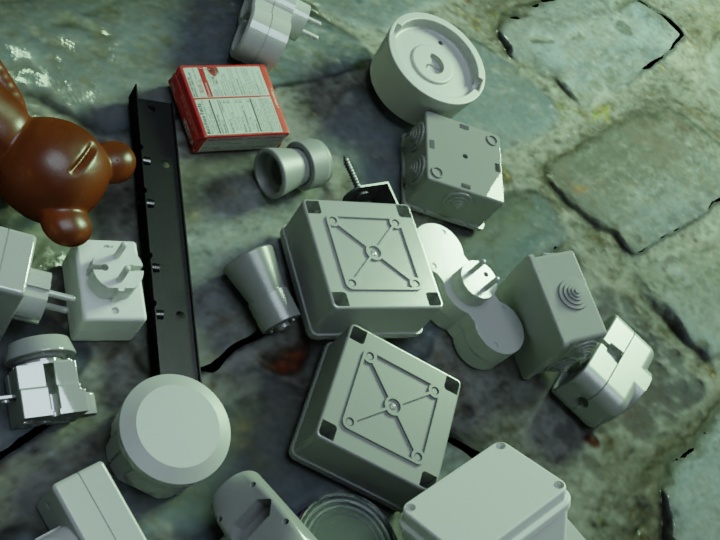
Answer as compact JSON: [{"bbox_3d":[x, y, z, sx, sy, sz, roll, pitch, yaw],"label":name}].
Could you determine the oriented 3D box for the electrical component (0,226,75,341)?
[{"bbox_3d":[-0.235,0.015,0.739,0.076,0.083,0.047,16,56,-23],"label":"electrical component"}]

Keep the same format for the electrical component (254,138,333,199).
[{"bbox_3d":[-0.057,-0.089,0.933,0.055,0.045,0.045,-19,74,-38],"label":"electrical component"}]

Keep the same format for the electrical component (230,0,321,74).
[{"bbox_3d":[-0.071,-0.239,1.009,0.074,0.052,0.138,22,54,-19],"label":"electrical component"}]

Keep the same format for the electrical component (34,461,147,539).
[{"bbox_3d":[-0.185,0.181,0.694,0.076,0.047,0.083,-24,77,-38],"label":"electrical component"}]

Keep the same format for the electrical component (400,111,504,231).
[{"bbox_3d":[0.088,-0.095,1.021,0.100,0.048,0.099,16,54,-21],"label":"electrical component"}]

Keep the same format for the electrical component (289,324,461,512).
[{"bbox_3d":[0.013,0.117,0.846,0.109,0.056,0.108,29,52,-14],"label":"electrical component"}]

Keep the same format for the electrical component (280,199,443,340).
[{"bbox_3d":[0.000,0.000,0.902,0.109,0.056,0.108,1,57,-30],"label":"electrical component"}]

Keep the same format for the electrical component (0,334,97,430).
[{"bbox_3d":[-0.217,0.076,0.739,0.066,0.048,0.055,-4,73,-33],"label":"electrical component"}]

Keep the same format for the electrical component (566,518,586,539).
[{"bbox_3d":[0.135,0.237,0.853,0.099,0.048,0.100,49,50,3],"label":"electrical component"}]

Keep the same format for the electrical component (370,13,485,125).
[{"bbox_3d":[0.061,-0.190,1.054,0.108,0.060,0.108,15,56,-23],"label":"electrical component"}]

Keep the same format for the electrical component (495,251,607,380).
[{"bbox_3d":[0.168,0.039,0.960,0.048,0.099,0.099,-10,68,-21],"label":"electrical component"}]

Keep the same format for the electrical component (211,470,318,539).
[{"bbox_3d":[-0.078,0.193,0.746,0.079,0.043,0.077,-46,52,-6],"label":"electrical component"}]

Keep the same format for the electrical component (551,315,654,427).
[{"bbox_3d":[0.227,0.096,0.990,0.059,0.054,0.095,43,50,-2],"label":"electrical component"}]

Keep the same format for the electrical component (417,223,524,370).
[{"bbox_3d":[0.095,0.016,0.944,0.052,0.074,0.138,-33,82,-40],"label":"electrical component"}]

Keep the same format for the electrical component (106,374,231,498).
[{"bbox_3d":[-0.136,0.118,0.759,0.080,0.051,0.080,15,56,-23],"label":"electrical component"}]

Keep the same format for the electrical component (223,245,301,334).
[{"bbox_3d":[-0.076,0.018,0.862,0.044,0.044,0.065,-22,80,-38],"label":"electrical component"}]

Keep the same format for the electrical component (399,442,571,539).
[{"bbox_3d":[0.092,0.187,0.794,0.113,0.057,0.078,-27,39,-31],"label":"electrical component"}]

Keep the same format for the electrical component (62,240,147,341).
[{"bbox_3d":[-0.181,0.007,0.781,0.047,0.077,0.065,2,62,-31],"label":"electrical component"}]
